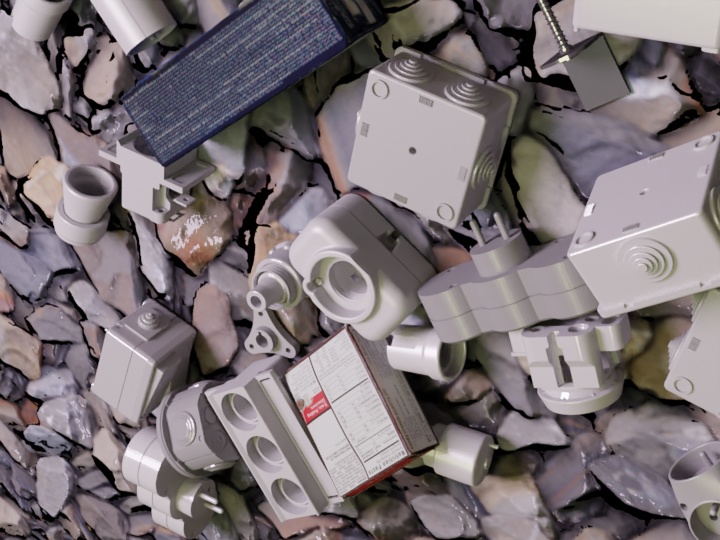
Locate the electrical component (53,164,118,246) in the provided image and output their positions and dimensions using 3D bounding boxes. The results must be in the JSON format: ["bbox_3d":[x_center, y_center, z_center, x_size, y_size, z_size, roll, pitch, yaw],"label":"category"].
[{"bbox_3d":[-0.229,-0.053,0.893,0.045,0.045,0.055,35,130,11],"label":"electrical component"}]

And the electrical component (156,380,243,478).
[{"bbox_3d":[-0.129,0.133,0.912,0.051,0.080,0.080,-22,103,34],"label":"electrical component"}]

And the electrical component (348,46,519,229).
[{"bbox_3d":[0.044,-0.085,0.696,0.100,0.048,0.099,26,127,18],"label":"electrical component"}]

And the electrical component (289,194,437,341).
[{"bbox_3d":[0.000,0.000,0.766,0.095,0.059,0.053,45,130,3],"label":"electrical component"}]

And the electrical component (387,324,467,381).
[{"bbox_3d":[0.048,0.058,0.782,0.046,0.040,0.040,5,118,37],"label":"electrical component"}]

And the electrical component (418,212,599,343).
[{"bbox_3d":[0.096,-0.003,0.707,0.138,0.052,0.073,-16,106,38],"label":"electrical component"}]

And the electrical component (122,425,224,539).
[{"bbox_3d":[-0.155,0.197,0.960,0.074,0.052,0.138,19,148,23],"label":"electrical component"}]

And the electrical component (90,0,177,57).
[{"bbox_3d":[-0.173,-0.200,0.775,0.043,0.043,0.081,-28,98,40],"label":"electrical component"}]

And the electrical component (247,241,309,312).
[{"bbox_3d":[-0.061,0.010,0.809,0.048,0.062,0.048,15,123,25],"label":"electrical component"}]

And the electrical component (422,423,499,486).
[{"bbox_3d":[0.065,0.135,0.813,0.078,0.040,0.040,15,123,25],"label":"electrical component"}]

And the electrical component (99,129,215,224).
[{"bbox_3d":[-0.159,-0.074,0.839,0.081,0.042,0.063,25,128,20],"label":"electrical component"}]

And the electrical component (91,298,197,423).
[{"bbox_3d":[-0.182,0.076,0.925,0.061,0.062,0.096,33,129,13],"label":"electrical component"}]

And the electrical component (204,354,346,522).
[{"bbox_3d":[-0.062,0.135,0.881,0.079,0.063,0.121,-20,104,39],"label":"electrical component"}]

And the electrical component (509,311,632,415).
[{"bbox_3d":[0.142,0.058,0.710,0.078,0.058,0.057,-4,110,34],"label":"electrical component"}]

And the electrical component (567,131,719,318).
[{"bbox_3d":[0.173,-0.027,0.614,0.100,0.099,0.048,-20,116,39],"label":"electrical component"}]

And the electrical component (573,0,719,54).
[{"bbox_3d":[0.169,-0.156,0.567,0.096,0.062,0.061,16,123,25],"label":"electrical component"}]

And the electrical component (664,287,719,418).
[{"bbox_3d":[0.241,0.050,0.645,0.100,0.048,0.099,28,131,20],"label":"electrical component"}]

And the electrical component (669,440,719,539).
[{"bbox_3d":[0.255,0.149,0.696,0.079,0.044,0.077,-31,97,40],"label":"electrical component"}]

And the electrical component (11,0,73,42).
[{"bbox_3d":[-0.245,-0.203,0.823,0.040,0.040,0.046,47,136,1],"label":"electrical component"}]
